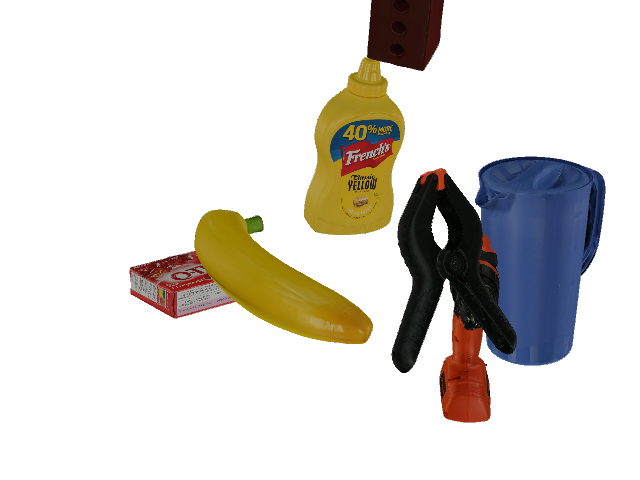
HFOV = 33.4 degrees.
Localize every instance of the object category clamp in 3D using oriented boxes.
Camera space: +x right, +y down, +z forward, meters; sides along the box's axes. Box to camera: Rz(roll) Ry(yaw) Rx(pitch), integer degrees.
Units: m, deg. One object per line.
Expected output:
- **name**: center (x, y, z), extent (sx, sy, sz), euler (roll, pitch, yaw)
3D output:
- **clamp**: center (0.097, 0.029, 0.899), extent (0.120, 0.171, 0.039), euler (-16, -1, -32)

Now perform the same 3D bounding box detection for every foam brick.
- **foam brick**: center (0.073, -0.191, 0.896), extent (0.053, 0.078, 0.051), euler (15, 47, 14)

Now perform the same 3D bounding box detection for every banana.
- **banana**: center (-0.037, 0.016, 0.678), extent (0.069, 0.037, 0.198), euler (-8, 25, -21)

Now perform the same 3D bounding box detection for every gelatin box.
- **gelatin box**: center (-0.118, 0.038, 0.976), extent (0.089, 0.030, 0.073), euler (-15, 26, -39)

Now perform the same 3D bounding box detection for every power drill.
- **power drill**: center (0.164, 0.101, 1.162), extent (0.057, 0.188, 0.184), euler (4, 25, 5)

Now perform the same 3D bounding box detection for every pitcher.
- **pitcher**: center (0.269, 0.024, 1.315), extent (0.149, 0.243, 0.145), euler (3, 24, 14)

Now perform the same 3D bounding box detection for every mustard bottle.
- **mustard bottle**: center (0.040, -0.100, 1.126), extent (0.096, 0.192, 0.058), euler (-4, 32, -20)
